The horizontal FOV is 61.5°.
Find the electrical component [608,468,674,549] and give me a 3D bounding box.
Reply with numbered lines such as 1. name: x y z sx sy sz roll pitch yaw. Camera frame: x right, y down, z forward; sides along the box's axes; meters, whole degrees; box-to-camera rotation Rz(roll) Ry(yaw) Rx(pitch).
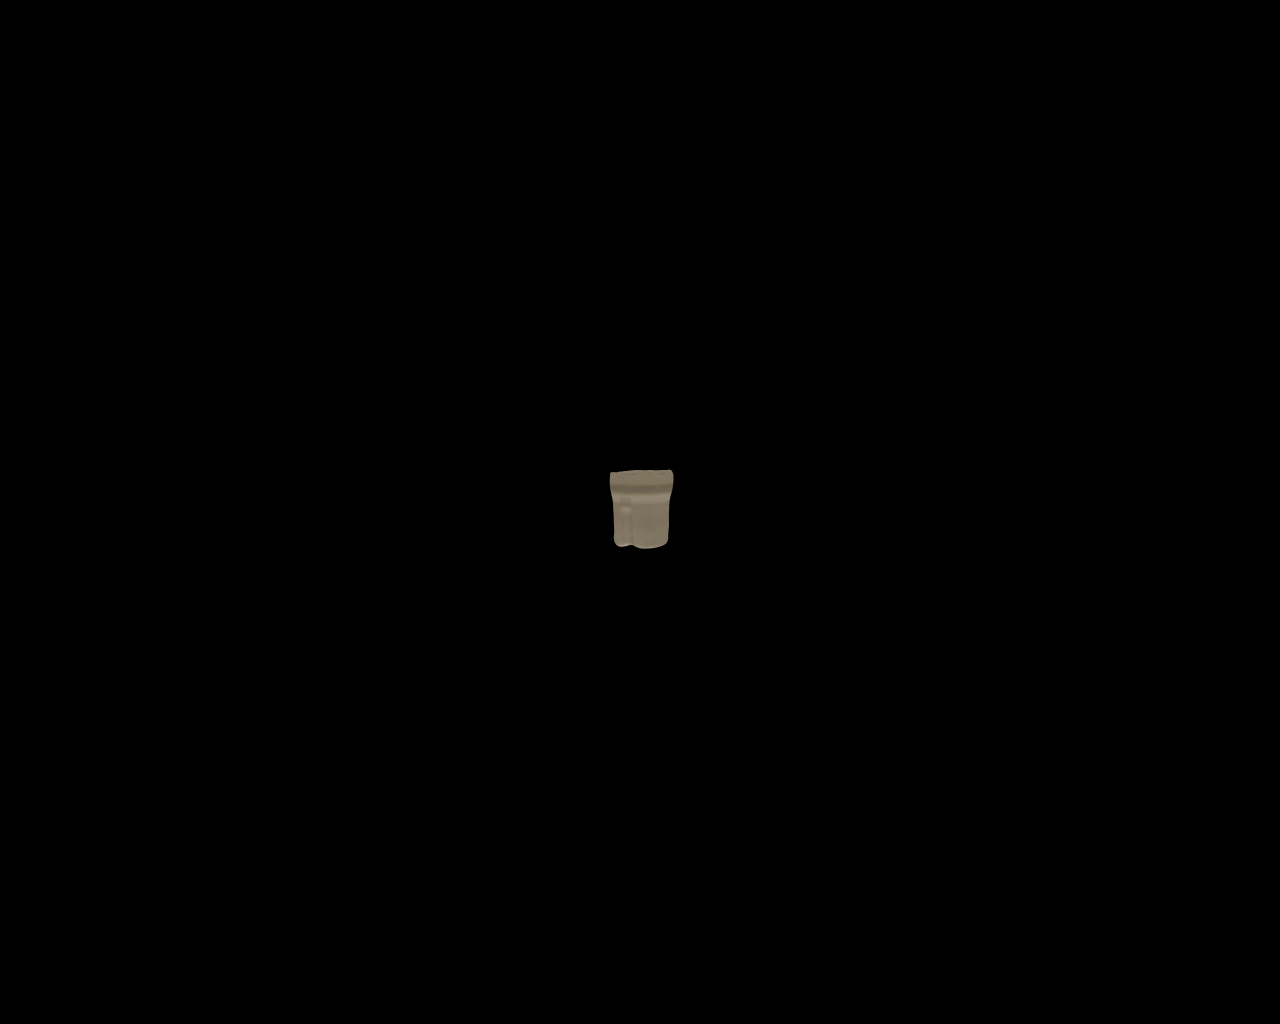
1. electrical component: 0.001 -0.003 0.650 0.040 0.046 0.040 0 5 0
